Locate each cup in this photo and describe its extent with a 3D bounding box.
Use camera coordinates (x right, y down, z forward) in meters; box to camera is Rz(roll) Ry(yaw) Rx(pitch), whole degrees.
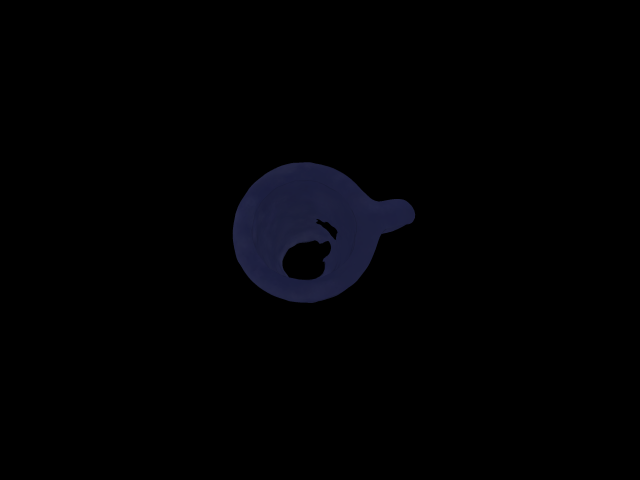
[{"bbox_3d":[0.004,0.001,0.400,0.118,0.095,0.091,-13,74,-3],"label":"cup"}]
